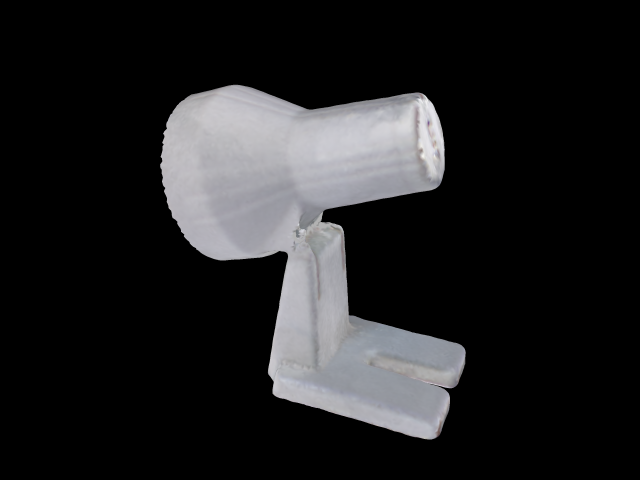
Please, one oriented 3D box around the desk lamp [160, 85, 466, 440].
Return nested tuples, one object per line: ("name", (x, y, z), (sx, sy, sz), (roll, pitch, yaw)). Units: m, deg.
("desk lamp", (0.004, 0.001, 0.400), (0.202, 0.214, 0.118), (10, 28, 20))
